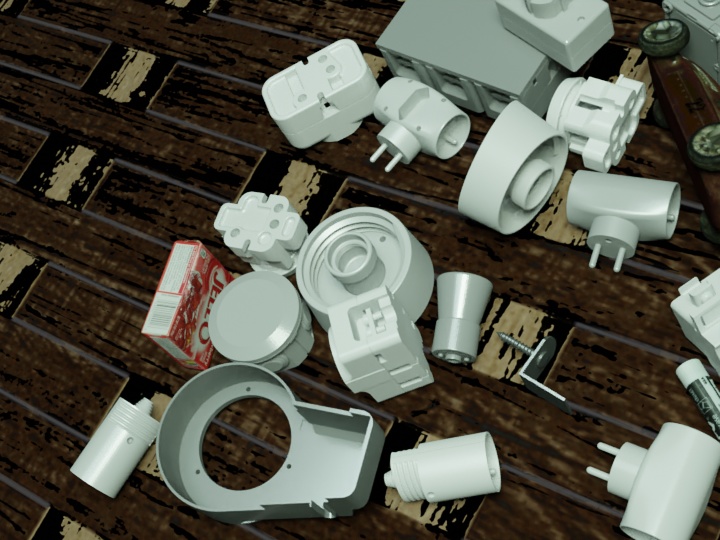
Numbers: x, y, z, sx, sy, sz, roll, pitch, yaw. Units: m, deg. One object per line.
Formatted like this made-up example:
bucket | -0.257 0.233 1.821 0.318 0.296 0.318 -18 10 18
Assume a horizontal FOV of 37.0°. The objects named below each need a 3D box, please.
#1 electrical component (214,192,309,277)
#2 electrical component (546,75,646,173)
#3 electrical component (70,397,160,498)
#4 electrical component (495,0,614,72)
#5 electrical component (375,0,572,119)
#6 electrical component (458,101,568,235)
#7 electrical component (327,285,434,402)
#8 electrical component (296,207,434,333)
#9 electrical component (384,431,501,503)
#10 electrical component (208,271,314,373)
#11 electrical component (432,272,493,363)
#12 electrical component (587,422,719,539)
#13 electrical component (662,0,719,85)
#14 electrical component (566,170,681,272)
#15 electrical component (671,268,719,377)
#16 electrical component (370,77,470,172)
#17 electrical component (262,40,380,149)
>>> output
electrical component | -0.077 -0.028 0.921 0.078 0.057 0.058 10 67 26
electrical component | 0.187 -0.122 0.865 0.057 0.058 0.078 23 73 27
electrical component | -0.197 0.142 0.886 0.043 0.043 0.081 25 75 31
electrical component | 0.148 -0.210 0.840 0.047 0.075 0.083 -44 56 -5
electrical component | 0.104 -0.189 0.931 0.150 0.061 0.089 27 75 31
electrical component | 0.117 -0.080 0.848 0.064 0.099 0.099 35 80 26
electrical component | 0.013 0.059 0.818 0.056 0.089 0.050 -22 57 10
electrical component | 0.000 0.000 0.872 0.108 0.060 0.108 -10 60 17
electrical component | 0.057 0.146 0.781 0.081 0.043 0.043 -13 59 16
electrical component | -0.080 0.045 0.886 0.080 0.051 0.080 -10 60 17
electrical component | 0.077 0.039 0.833 0.044 0.044 0.065 2 69 23
electrical component | 0.194 0.141 0.727 0.079 0.044 0.077 19 72 29
electrical component | 0.281 -0.191 0.840 0.061 0.096 0.061 -38 56 -5
electrical component | 0.197 -0.035 0.821 0.077 0.044 0.079 11 68 27
electrical component | 0.284 0.016 0.745 0.121 0.078 0.063 -35 34 1
electrical component | 0.042 -0.119 0.930 0.077 0.043 0.079 36 81 33
electrical component | -0.031 -0.155 0.970 0.095 0.059 0.053 -27 56 7
